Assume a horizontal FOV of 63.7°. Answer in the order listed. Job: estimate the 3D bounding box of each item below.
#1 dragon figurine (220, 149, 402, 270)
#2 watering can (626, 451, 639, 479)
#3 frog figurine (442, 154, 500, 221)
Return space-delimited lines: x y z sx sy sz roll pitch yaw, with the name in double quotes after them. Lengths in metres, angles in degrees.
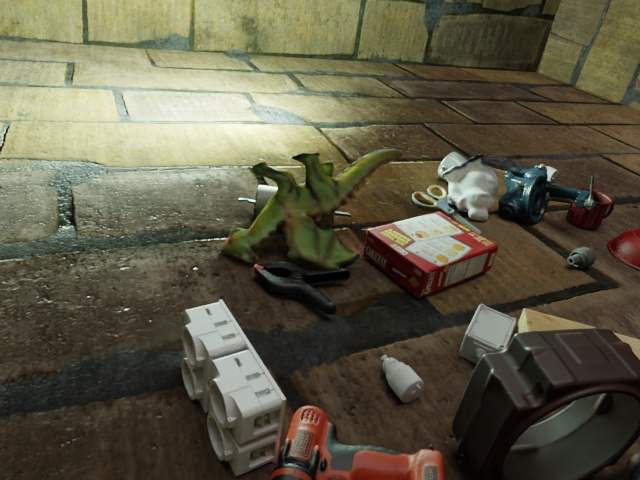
0.003 -0.051 1.012 0.411 0.246 0.120 -12 -18 -10 "dragon figurine"
0.416 0.317 0.548 0.348 0.102 0.228 -8 26 -3 "watering can"
0.395 -0.118 1.312 0.137 0.162 0.120 -17 -22 -5 "frog figurine"
